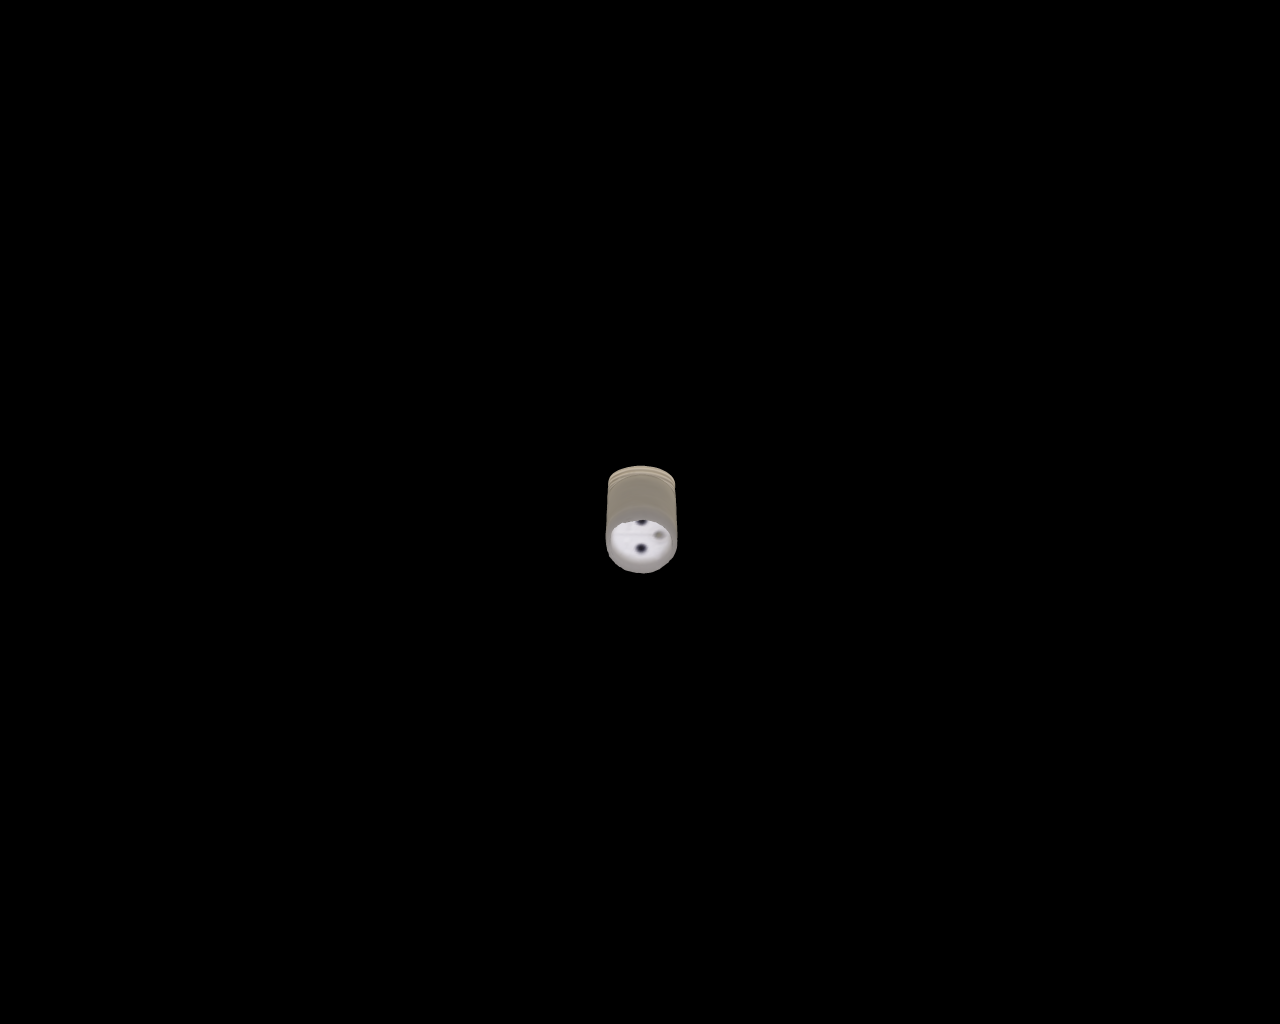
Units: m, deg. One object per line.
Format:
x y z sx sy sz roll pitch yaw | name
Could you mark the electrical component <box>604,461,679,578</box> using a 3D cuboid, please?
0.001 -0.003 0.650 0.043 0.043 0.081 0 36 0 | electrical component
